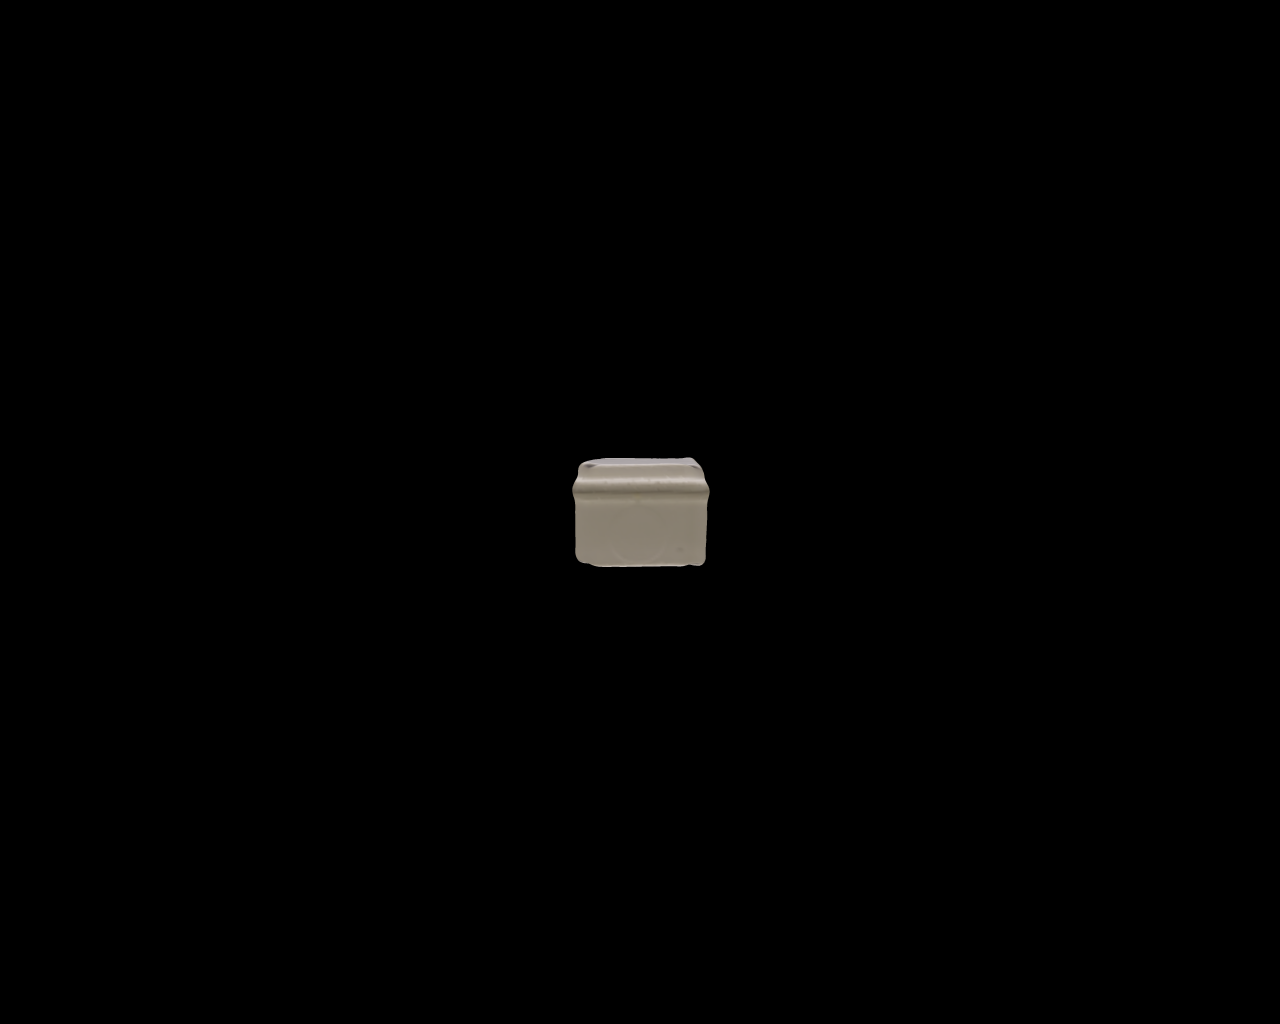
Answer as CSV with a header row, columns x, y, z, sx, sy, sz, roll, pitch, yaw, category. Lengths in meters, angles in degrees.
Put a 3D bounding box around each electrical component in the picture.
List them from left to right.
x,y,z,sx,sy,sz,roll,pitch,yaw,category
0.001,-0.003,0.650,0.078,0.057,0.113,0,5,0,electrical component
